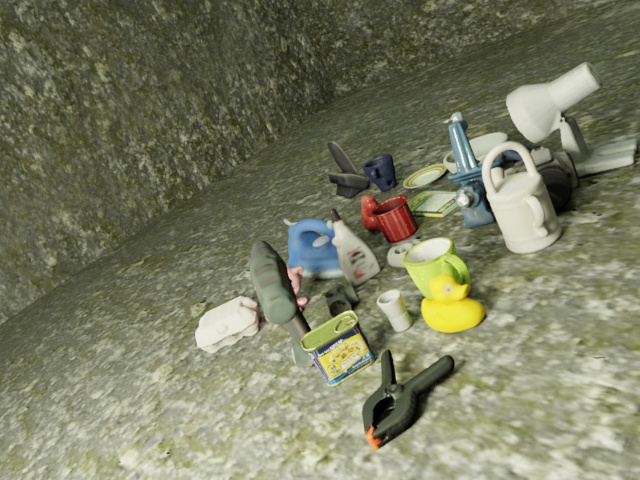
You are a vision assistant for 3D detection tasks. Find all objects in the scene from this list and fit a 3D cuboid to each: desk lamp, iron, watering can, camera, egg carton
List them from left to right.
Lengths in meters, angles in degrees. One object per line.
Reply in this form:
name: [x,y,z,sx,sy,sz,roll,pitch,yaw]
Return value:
egg carton: [-0.204,0.188,1.273,0.150,0.069,0.107,-26,19,7]
iron: [0.012,0.005,1.336,0.119,0.142,0.257,-41,23,-32]
watering can: [0.346,-0.083,1.021,0.101,0.194,0.172,-34,20,-17]
camera: [0.432,-0.115,1.128,0.143,0.101,0.137,-20,21,22]
desk lamp: [0.512,-0.242,1.172,0.202,0.214,0.118,-12,25,38]

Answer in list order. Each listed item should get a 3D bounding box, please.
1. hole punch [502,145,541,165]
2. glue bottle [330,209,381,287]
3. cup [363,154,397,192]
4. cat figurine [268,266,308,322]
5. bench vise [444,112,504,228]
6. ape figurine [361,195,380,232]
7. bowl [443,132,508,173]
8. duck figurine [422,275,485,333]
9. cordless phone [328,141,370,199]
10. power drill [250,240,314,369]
hole punch: [0.461,-0.185,1.284,0.101,0.091,0.108,-26,19,5]
glue bottle: [0.061,0.010,1.205,0.078,0.173,0.037,-32,20,-12]
cup: [0.181,-0.185,1.666,0.091,0.095,0.118,-18,21,27]
cat figurine: [-0.084,0.106,1.244,0.127,0.118,0.067,-17,22,29]
bench vise: [0.321,-0.151,1.189,0.121,0.220,0.207,-22,20,17]
ape figurine: [0.132,-0.072,1.445,0.078,0.092,0.076,-41,23,-32]
bowl: [0.398,-0.198,1.430,0.167,0.075,0.167,-25,19,10]
duck figurine: [0.204,0.095,0.923,0.104,0.086,0.078,-8,27,45]
cordless phone: [0.068,-0.233,1.807,0.094,0.185,0.147,-34,20,-17]
power drill: [-0.061,0.118,1.041,0.075,0.209,0.229,-29,19,-1]
